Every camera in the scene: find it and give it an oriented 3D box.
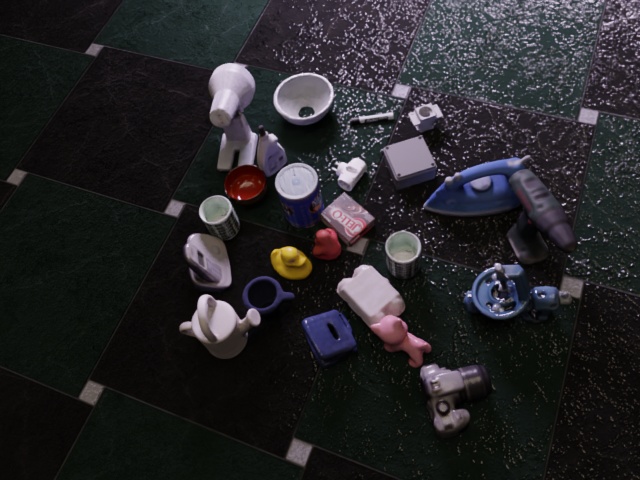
[{"bbox_3d":[0.283,0.314,1.166,0.137,0.101,0.143,-14,61,0],"label":"camera"}]

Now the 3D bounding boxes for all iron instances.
[{"bbox_3d":[0.377,-0.136,1.368,0.258,0.141,0.118,-12,61,1],"label":"iron"}]

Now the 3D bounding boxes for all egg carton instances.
[{"bbox_3d":[0.117,0.130,1.302,0.107,0.069,0.150,-39,65,-13],"label":"egg carton"}]

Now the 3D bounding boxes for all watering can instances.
[{"bbox_3d":[-0.219,0.180,1.246,0.173,0.194,0.100,-26,62,-6],"label":"watering can"}]

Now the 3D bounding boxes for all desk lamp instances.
[{"bbox_3d":[-0.229,-0.320,1.500,0.118,0.214,0.203,0,62,7],"label":"desk lamp"}]

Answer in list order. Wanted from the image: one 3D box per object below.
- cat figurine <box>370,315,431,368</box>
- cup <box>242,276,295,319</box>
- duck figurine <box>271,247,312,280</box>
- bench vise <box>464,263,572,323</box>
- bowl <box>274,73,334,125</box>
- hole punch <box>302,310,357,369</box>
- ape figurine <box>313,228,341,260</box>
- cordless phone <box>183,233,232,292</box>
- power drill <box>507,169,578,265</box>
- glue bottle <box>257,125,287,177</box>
[{"bbox_3d":[0.175,0.207,1.226,0.127,0.118,0.067,26,69,19],"label":"cat figurine"},{"bbox_3d":[-0.110,0.142,1.310,0.117,0.095,0.091,0,62,7],"label":"cup"},{"bbox_3d":[-0.072,0.044,1.361,0.104,0.086,0.077,23,67,18],"label":"duck figurine"},{"bbox_3d":[0.416,0.095,1.197,0.207,0.220,0.121,-13,61,1],"label":"bench vise"},{"bbox_3d":[-0.041,-0.377,1.586,0.167,0.075,0.167,-3,62,6],"label":"bowl"},{"bbox_3d":[0.022,0.209,1.260,0.101,0.091,0.108,-27,62,-7],"label":"hole punch"},{"bbox_3d":[0.013,0.005,1.368,0.078,0.092,0.076,-39,64,-13],"label":"ape figurine"},{"bbox_3d":[-0.276,0.033,1.337,0.094,0.185,0.147,-17,61,-2],"label":"cordless phone"},{"bbox_3d":[0.480,-0.033,1.263,0.075,0.209,0.229,-18,62,-2],"label":"power drill"},{"bbox_3d":[-0.133,-0.236,1.467,0.078,0.173,0.037,-40,64,-13],"label":"glue bottle"}]
